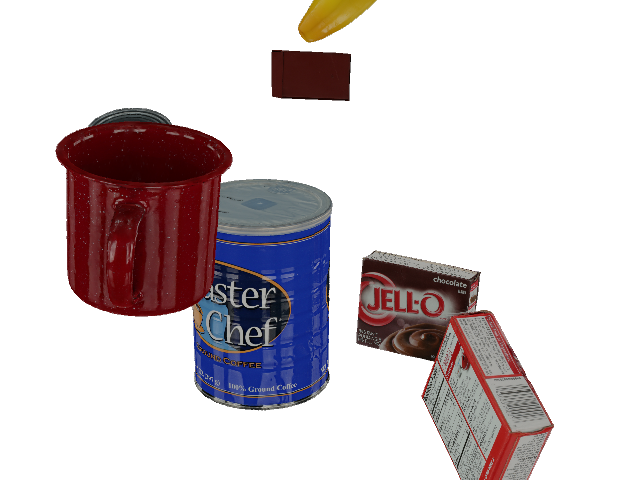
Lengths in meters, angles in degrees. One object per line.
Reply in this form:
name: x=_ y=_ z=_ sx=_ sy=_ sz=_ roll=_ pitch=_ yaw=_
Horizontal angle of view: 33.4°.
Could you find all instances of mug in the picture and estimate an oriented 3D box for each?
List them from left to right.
mug: x=-0.097 y=-0.006 z=0.574 sx=0.093 sy=0.081 sz=0.117 roll=5 pitch=25 yaw=-4

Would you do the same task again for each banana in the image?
banana: x=0.043 y=-0.223 z=0.794 sx=0.070 sy=0.197 sz=0.037 roll=-9 pitch=-42 yaw=40

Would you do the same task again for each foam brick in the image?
foam brick: x=-0.011 y=-0.179 z=1.159 sx=0.078 sy=0.051 sz=0.053 roll=0 pitch=11 yaw=-15

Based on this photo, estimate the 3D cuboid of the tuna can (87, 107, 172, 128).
tuna can: x=-0.186 y=-0.093 z=1.049 sx=0.086 sy=0.034 sz=0.086 roll=0 pitch=41 yaw=0

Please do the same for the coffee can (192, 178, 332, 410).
coffee can: x=-0.044 y=0.037 z=0.777 sx=0.103 sy=0.140 sz=0.103 roll=0 pitch=21 yaw=0

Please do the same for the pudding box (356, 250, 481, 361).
pudding box: x=0.093 y=0.065 z=1.032 sx=0.114 sy=0.090 sz=0.039 roll=10 pitch=19 yaw=20

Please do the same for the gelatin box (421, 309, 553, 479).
gelatin box: x=0.093 y=0.096 z=0.608 sx=0.030 sy=0.073 sz=0.089 roll=-4 pitch=43 yaw=-18
